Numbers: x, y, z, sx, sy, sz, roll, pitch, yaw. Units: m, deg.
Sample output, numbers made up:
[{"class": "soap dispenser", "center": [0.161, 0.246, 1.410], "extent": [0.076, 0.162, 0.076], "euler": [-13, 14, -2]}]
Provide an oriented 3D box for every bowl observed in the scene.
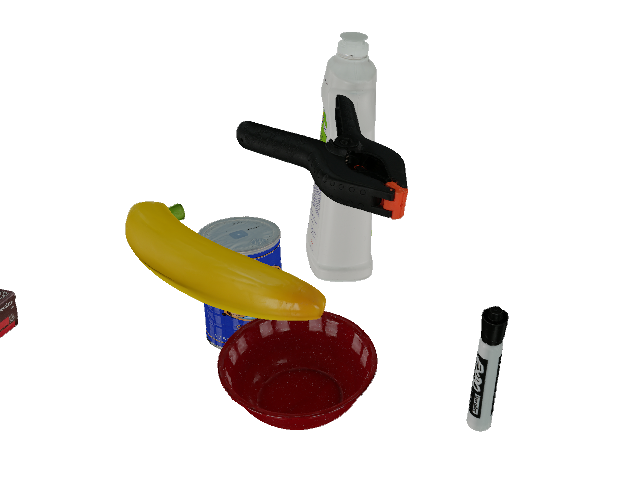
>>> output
[{"class": "bowl", "center": [-0.022, 0.141, 1.087], "extent": [0.162, 0.055, 0.162], "euler": [-2, 36, 2]}]

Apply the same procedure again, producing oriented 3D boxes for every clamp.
[{"class": "clamp", "center": [0.007, -0.071, 0.913], "extent": [0.120, 0.039, 0.172], "euler": [-19, 40, -19]}]

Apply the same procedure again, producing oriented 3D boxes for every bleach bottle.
[{"class": "bleach bottle", "center": [0.026, -0.089, 1.110], "extent": [0.068, 0.251, 0.102], "euler": [-1, 29, -9]}]

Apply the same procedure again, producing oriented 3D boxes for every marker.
[{"class": "marker", "center": [0.123, 0.095, 0.784], "extent": [0.020, 0.121, 0.020], "euler": [0, 40, 0]}]

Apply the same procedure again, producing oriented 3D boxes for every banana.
[{"class": "banana", "center": [-0.076, 0.008, 0.686], "extent": [0.069, 0.037, 0.198], "euler": [-16, 29, -30]}]

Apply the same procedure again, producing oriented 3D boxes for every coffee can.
[{"class": "coffee can", "center": [-0.098, 0.054, 1.335], "extent": [0.103, 0.140, 0.103], "euler": [-2, 25, 1]}]

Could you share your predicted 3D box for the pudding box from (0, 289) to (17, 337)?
[{"class": "pudding box", "center": [-0.334, 0.068, 0.921], "extent": [0.114, 0.039, 0.090], "euler": [8, 25, 19]}]
